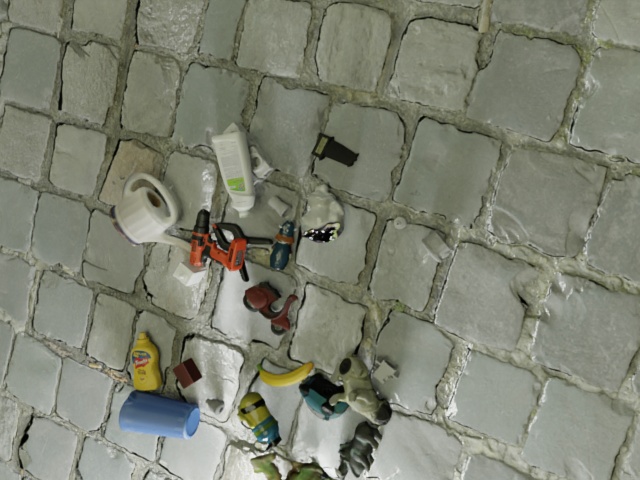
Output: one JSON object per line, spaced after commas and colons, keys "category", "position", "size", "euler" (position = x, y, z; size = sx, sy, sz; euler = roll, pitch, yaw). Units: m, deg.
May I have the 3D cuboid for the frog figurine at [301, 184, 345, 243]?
{"category": "frog figurine", "position": [0.005, -0.076, 1.519], "size": [0.136, 0.121, 0.163], "euler": [-28, 50, 26]}

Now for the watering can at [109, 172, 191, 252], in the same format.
{"category": "watering can", "position": [-0.549, -0.050, 1.691], "size": [0.222, 0.105, 0.347], "euler": [-29, 94, 19]}

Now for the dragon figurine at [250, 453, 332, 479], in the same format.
{"category": "dragon figurine", "position": [-0.053, 0.809, 1.584], "size": [0.412, 0.122, 0.242], "euler": [29, 94, 13]}
